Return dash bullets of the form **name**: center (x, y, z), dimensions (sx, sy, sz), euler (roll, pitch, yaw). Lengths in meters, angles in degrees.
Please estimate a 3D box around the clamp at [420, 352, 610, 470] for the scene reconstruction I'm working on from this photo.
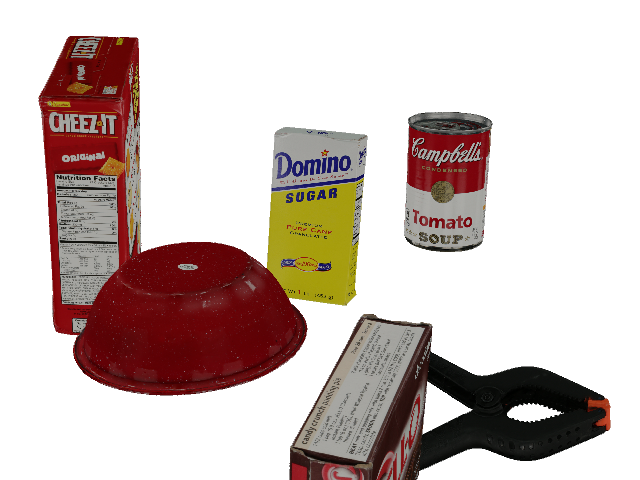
- **clamp**: center (0.138, 0.154, 0.916), dimensions (0.210, 0.036, 0.164), euler (4, 42, 21)

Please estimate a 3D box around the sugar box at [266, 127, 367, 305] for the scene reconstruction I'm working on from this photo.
- **sugar box**: center (-0.005, -0.026, 1.115), dimensions (0.093, 0.176, 0.048), euler (7, 16, 14)

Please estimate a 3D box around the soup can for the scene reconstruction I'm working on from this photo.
- **soup can**: center (0.103, -0.049, 0.878), dimensions (0.068, 0.102, 0.068), euler (1, 19, 0)

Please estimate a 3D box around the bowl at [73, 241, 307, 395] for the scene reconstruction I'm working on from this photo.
- **bowl**: center (-0.090, 0.043, 0.730), dimensions (0.162, 0.055, 0.162), euler (-2, 22, 1)

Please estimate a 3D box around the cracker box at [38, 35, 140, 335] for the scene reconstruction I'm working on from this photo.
- **cracker box**: center (-0.193, -0.050, 0.916), dimensions (0.072, 0.214, 0.164), euler (1, 27, -6)

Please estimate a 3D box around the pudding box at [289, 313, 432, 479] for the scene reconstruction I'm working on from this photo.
- **pudding box**: center (0.019, 0.098, 0.473), dimensions (0.039, 0.090, 0.113), euler (10, 29, 13)
